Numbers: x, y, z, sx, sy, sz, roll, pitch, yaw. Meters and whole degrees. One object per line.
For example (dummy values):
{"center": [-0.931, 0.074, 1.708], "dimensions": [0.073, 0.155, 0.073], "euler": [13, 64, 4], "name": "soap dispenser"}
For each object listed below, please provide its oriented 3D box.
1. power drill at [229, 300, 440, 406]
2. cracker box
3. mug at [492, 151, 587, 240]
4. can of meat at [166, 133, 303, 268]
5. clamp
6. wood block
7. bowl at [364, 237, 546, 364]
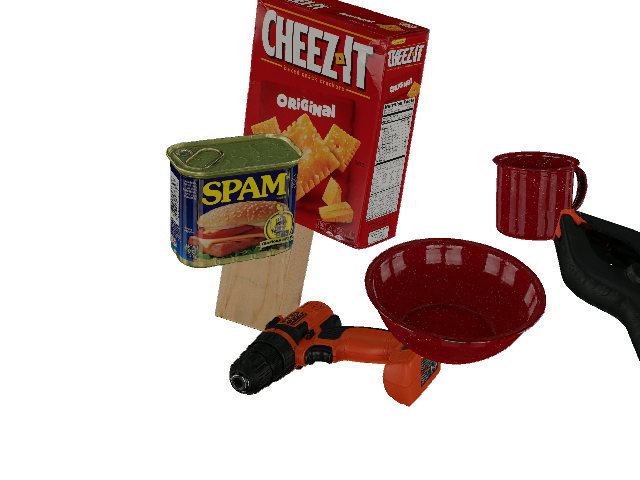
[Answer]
{"center": [0.019, 0.121, 1.112], "dimensions": [0.188, 0.057, 0.184], "euler": [9, 24, 26], "name": "power drill"}
{"center": [0.006, -0.118, 1.036], "dimensions": [0.164, 0.214, 0.071], "euler": [25, 31, 33], "name": "cracker box"}
{"center": [0.245, -0.050, 1.176], "dimensions": [0.117, 0.081, 0.093], "euler": [-10, 19, -28], "name": "mug"}
{"center": [-0.068, -0.031, 0.832], "dimensions": [0.102, 0.084, 0.057], "euler": [-9, 31, -23], "name": "can of meat"}
{"center": [0.230, 0.036, 0.723], "dimensions": [0.120, 0.039, 0.171], "euler": [-6, 43, -27], "name": "clamp"}
{"center": [-0.065, 0.001, 1.364], "dimensions": [0.090, 0.206, 0.090], "euler": [16, 23, 13], "name": "wood block"}
{"center": [0.118, 0.062, 0.962], "dimensions": [0.162, 0.055, 0.162], "euler": [2, 33, -2], "name": "bowl"}
